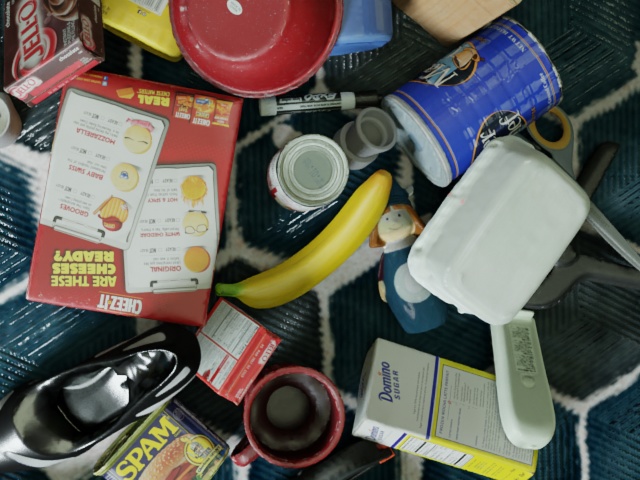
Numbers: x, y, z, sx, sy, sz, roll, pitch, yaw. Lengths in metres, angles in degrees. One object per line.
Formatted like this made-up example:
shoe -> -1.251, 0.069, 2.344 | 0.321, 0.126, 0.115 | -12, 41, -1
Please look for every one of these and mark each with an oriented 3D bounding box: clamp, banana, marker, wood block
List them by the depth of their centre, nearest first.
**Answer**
wood block -> 0.136, -0.250, 0.961 | 0.091, 0.206, 0.090 | 39, 85, -8
clamp -> -0.007, 0.228, 0.995 | 0.171, 0.120, 0.039 | -31, 80, -11
banana -> -0.003, 0.010, 1.010 | 0.198, 0.069, 0.037 | -37, 61, 5
marker -> 0.001, -0.134, 1.037 | 0.121, 0.020, 0.020 | -5, 91, -8
clamp -> 0.239, 0.000, 1.064 | 0.210, 0.036, 0.164 | -16, 83, -4

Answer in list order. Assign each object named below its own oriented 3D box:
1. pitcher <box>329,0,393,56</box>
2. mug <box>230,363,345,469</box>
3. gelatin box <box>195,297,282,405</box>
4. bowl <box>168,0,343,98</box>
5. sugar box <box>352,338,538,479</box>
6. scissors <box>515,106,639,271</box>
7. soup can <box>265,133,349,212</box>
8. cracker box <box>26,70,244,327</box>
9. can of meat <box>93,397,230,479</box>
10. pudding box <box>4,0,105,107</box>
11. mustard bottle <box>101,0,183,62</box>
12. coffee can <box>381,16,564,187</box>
pitcher -> -0.009, -0.295, 0.981 | 0.149, 0.144, 0.243 | -5, 95, 24
mug -> -0.037, 0.168, 1.002 | 0.117, 0.081, 0.093 | -45, 96, -6
gelatin box -> -0.084, 0.102, 0.992 | 0.030, 0.089, 0.073 | 37, 84, -36
bowl -> -0.064, -0.202, 0.923 | 0.162, 0.055, 0.162 | 3, 102, 13
sugar box -> 0.124, 0.166, 1.027 | 0.176, 0.048, 0.093 | 18, 53, -6
scissors -> 0.257, -0.062, 1.050 | 0.202, 0.016, 0.096 | 34, 81, 10
soup can -> -0.013, -0.062, 0.994 | 0.068, 0.102, 0.068 | 0, 89, -8
cracker box -> -0.169, -0.039, 0.987 | 0.164, 0.072, 0.214 | 10, 90, -7
can of meat -> -0.147, 0.204, 1.000 | 0.084, 0.057, 0.102 | 43, 85, -9
pudding box -> -0.237, -0.185, 0.946 | 0.090, 0.039, 0.113 | -27, 51, 22
mustard bottle -> -0.131, -0.271, 0.996 | 0.096, 0.058, 0.191 | 26, 87, -3
coffee can -> 0.144, -0.132, 1.016 | 0.140, 0.103, 0.103 | -36, 95, -7
